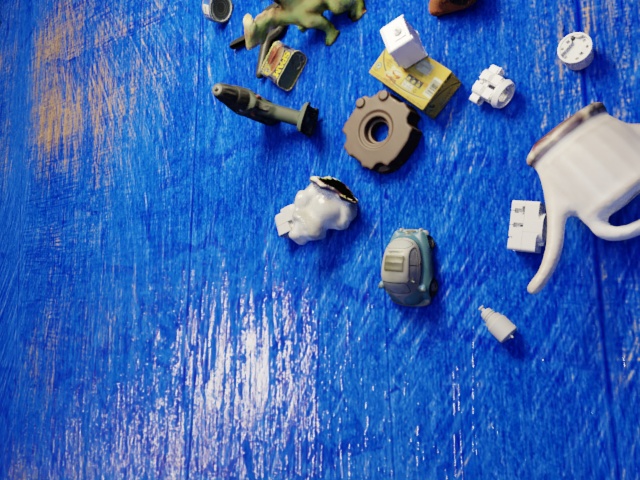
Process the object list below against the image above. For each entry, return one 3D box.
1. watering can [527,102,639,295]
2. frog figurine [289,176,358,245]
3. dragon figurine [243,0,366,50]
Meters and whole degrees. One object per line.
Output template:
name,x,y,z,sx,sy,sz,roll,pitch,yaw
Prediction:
watering can,0.432,-0.084,0.850,0.347,0.103,0.228,-37,65,5
frog figurine,0.004,-0.058,1.154,0.157,0.137,0.125,-61,13,24
dragon figurine,-0.020,-0.576,1.168,0.405,0.242,0.124,-39,61,27
